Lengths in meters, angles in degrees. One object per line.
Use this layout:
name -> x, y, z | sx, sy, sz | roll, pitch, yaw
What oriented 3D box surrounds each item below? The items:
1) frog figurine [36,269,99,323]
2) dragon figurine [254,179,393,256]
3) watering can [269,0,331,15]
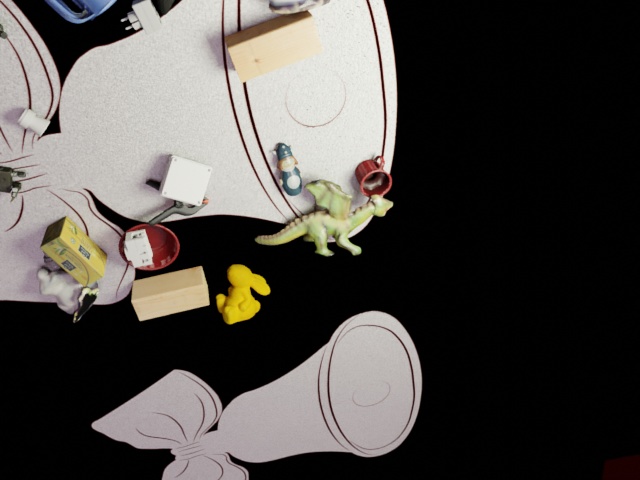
frog figurine -> -0.719, 0.136, 1.461 | 0.160, 0.125, 0.134 | 30, 128, 8
dragon figurine -> 0.005, -0.075, 1.487 | 0.410, 0.125, 0.237 | 0, 125, 1
watering can -> -0.091, -0.593, 1.097 | 0.349, 0.106, 0.219 | -20, 129, -16
